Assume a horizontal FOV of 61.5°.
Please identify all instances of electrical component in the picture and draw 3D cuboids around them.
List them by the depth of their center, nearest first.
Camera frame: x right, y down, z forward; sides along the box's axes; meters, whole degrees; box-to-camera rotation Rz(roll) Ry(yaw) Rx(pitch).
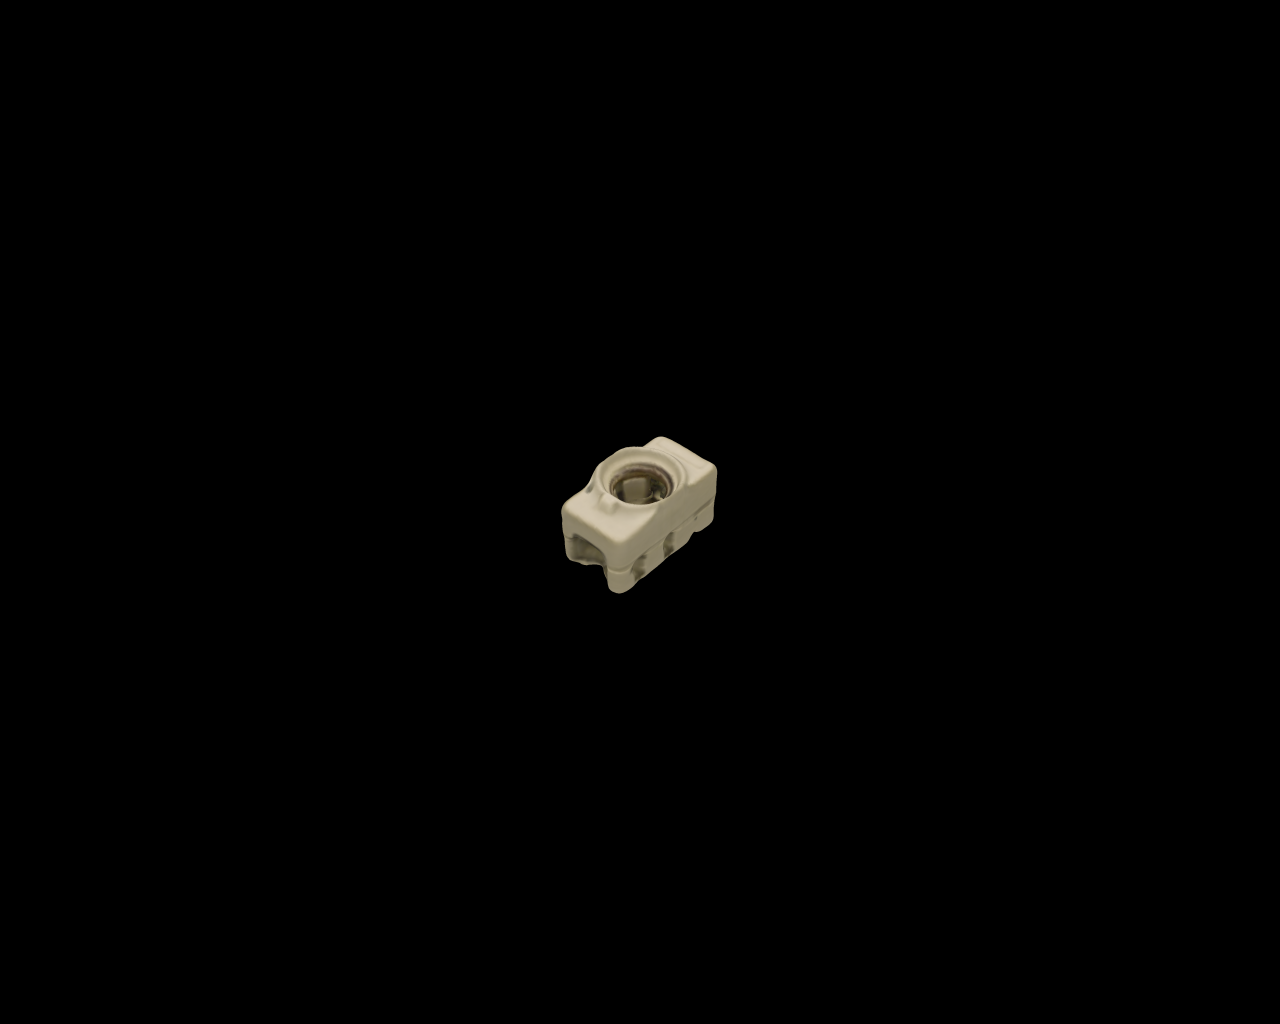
[{"bbox_3d":[0.001,-0.003,0.650,0.050,0.055,0.090,33,54,29],"label":"electrical component"}]
